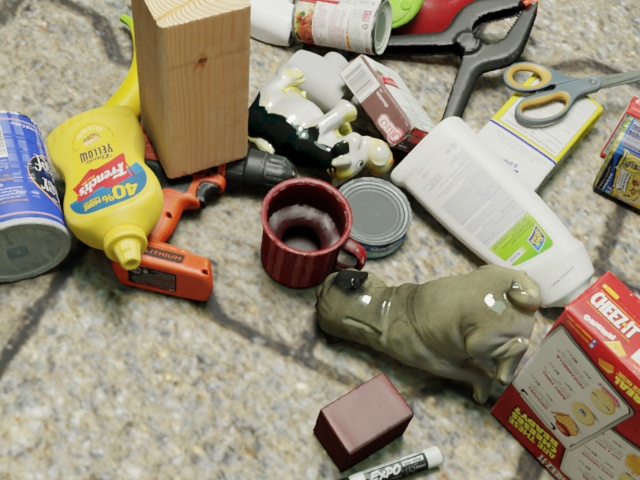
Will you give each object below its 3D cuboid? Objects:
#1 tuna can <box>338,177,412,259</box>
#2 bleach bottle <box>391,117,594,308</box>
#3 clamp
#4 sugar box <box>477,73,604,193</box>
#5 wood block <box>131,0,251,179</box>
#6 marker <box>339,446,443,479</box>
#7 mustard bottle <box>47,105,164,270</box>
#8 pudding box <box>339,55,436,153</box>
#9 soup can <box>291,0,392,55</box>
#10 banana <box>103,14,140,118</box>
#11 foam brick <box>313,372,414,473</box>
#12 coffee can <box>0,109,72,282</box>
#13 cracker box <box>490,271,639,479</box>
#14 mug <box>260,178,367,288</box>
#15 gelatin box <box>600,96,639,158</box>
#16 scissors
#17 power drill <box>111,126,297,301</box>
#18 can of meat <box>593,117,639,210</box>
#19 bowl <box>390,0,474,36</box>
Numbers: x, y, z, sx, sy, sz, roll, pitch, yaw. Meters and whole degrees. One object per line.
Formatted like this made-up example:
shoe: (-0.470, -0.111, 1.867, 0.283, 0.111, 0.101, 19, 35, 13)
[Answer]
tuna can: (0.053, -0.023, 1.144, 0.086, 0.034, 0.086, 4, 58, -6)
bleach bottle: (0.195, -0.011, 1.133, 0.251, 0.103, 0.068, 48, 23, 12)
clamp: (0.175, -0.215, 1.256, 0.210, 0.036, 0.165, -28, 69, -3)
sugar box: (0.240, -0.116, 1.225, 0.093, 0.048, 0.176, 37, 63, 14)
wood block: (-0.125, -0.167, 1.044, 0.090, 0.206, 0.090, -18, 57, -18)
marker: (0.058, 0.221, 1.002, 0.121, 0.020, 0.020, -15, 62, -17)
mustard bottle: (-0.205, -0.046, 1.046, 0.096, 0.058, 0.192, -20, 52, -5)
pudding box: (0.082, -0.148, 1.192, 0.039, 0.089, 0.113, -39, 68, 20)
soup can: (0.026, -0.255, 1.242, 0.102, 0.068, 0.068, 13, 56, 17)
banana: (-0.215, -0.175, 1.200, 0.070, 0.037, 0.197, 3, 55, 13)
foam brick: (0.040, 0.173, 1.010, 0.078, 0.053, 0.051, -27, 66, -24)
coffee can: (-0.314, -0.044, 1.061, 0.102, 0.103, 0.140, -13, 61, -16)
cracker box: (0.262, 0.151, 0.961, 0.072, 0.214, 0.164, -34, 69, -27)
mug: (-0.007, 0.001, 1.091, 0.117, 0.081, 0.093, 23, 58, 6)
gelatin box: (0.371, -0.115, 1.217, 0.073, 0.089, 0.030, 26, 58, 8)
scissors: (0.298, -0.191, 1.240, 0.201, 0.016, 0.096, -27, 64, -22)
power drill: (-0.127, -0.031, 1.110, 0.184, 0.057, 0.187, 11, 54, 3)
can of meat: (0.360, -0.080, 1.188, 0.084, 0.102, 0.057, 28, 59, 11)
bowl: (0.132, -0.316, 1.327, 0.162, 0.055, 0.162, 4, 58, -6)
